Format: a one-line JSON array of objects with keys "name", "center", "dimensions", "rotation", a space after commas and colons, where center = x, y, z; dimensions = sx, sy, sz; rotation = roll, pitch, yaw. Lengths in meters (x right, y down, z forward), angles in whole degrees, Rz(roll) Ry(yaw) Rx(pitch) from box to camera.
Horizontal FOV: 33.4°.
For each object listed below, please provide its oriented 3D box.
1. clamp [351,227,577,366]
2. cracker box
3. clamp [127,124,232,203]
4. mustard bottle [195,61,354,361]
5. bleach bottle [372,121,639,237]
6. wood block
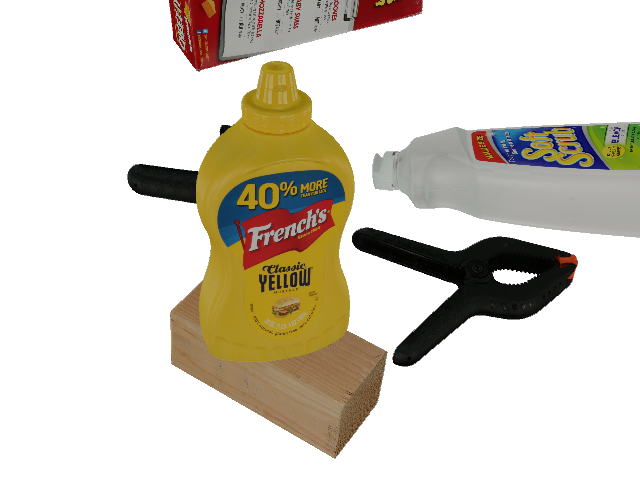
[{"name": "clamp", "center": [0.142, 0.046, 0.999], "dimensions": [0.210, 0.164, 0.036], "rotation": [-2, -44, -6]}, {"name": "cracker box", "center": [-0.022, -0.248, 0.878], "dimensions": [0.213, 0.164, 0.072], "rotation": [-19, 43, -18]}, {"name": "clamp", "center": [-0.070, -0.039, 0.859], "dimensions": [0.120, 0.039, 0.172], "rotation": [-29, 44, -31]}, {"name": "mustard bottle", "center": [-0.027, -0.017, 0.653], "dimensions": [0.096, 0.192, 0.058], "rotation": [-7, 33, -14]}, {"name": "bleach bottle", "center": [0.162, -0.047, 0.804], "dimensions": [0.251, 0.068, 0.102], "rotation": [2, 36, 18]}, {"name": "wood block", "center": [-0.045, 0.121, 1.101], "dimensions": [0.206, 0.090, 0.090], "rotation": [27, 48, 20]}]
